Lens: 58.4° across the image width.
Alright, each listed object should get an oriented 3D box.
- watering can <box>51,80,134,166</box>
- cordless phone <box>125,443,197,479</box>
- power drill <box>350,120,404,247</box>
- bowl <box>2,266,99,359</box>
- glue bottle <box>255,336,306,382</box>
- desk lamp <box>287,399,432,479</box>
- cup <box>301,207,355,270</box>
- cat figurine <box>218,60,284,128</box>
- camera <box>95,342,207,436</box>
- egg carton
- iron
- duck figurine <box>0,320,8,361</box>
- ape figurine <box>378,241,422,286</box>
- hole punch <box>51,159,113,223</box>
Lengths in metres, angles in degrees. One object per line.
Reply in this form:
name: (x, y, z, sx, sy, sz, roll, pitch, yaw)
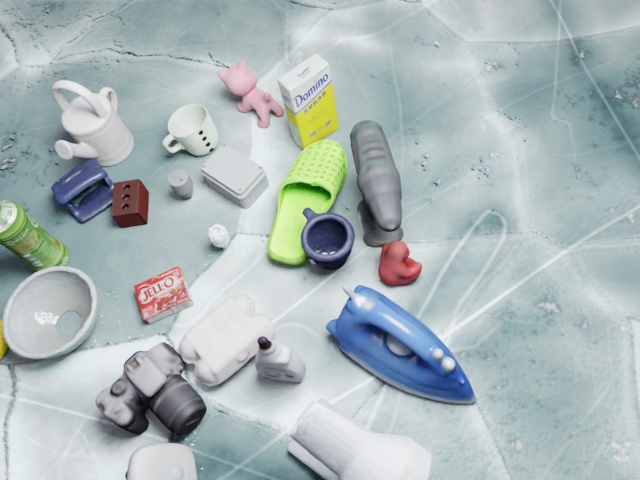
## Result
watering can: (-0.449, -0.230, 1.115, 0.101, 0.194, 0.173, -6, 63, 4)
cordless phone: (-0.239, 0.356, 0.799, 0.094, 0.185, 0.147, -14, 62, 0)
power drill: (0.099, -0.075, 0.961, 0.075, 0.209, 0.229, -12, 63, 1)
bowl: (-0.455, 0.134, 1.000, 0.167, 0.075, 0.167, -3, 63, 6)
glue bottle: (-0.070, 0.178, 0.875, 0.078, 0.173, 0.037, 7, 64, 11)
desk lamp: (0.042, 0.296, 0.779, 0.202, 0.214, 0.118, 29, 70, 20)
cup: (0.009, 0.004, 0.997, 0.092, 0.095, 0.117, -34, 64, -10)
cat figurine: (-0.142, -0.306, 1.158, 0.127, 0.118, 0.067, 37, 73, 22)
camera: (-0.258, 0.251, 0.902, 0.136, 0.101, 0.143, 38, 74, 22)
egg carton: (-0.154, 0.165, 0.950, 0.150, 0.069, 0.107, -41, 66, -13)
iron: (0.133, 0.157, 0.878, 0.257, 0.141, 0.119, 32, 71, 20)
duck figurine: (-0.597, 0.175, 0.990, 0.077, 0.086, 0.104, 3, 64, 9)
ape figurine: (0.132, 0.033, 0.969, 0.076, 0.092, 0.077, -30, 64, -8)
hole punch: (-0.465, -0.106, 1.112, 0.109, 0.091, 0.101, -39, 65, -12)
